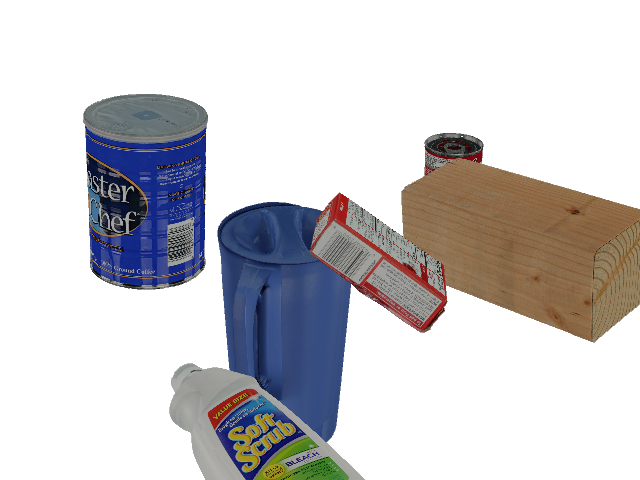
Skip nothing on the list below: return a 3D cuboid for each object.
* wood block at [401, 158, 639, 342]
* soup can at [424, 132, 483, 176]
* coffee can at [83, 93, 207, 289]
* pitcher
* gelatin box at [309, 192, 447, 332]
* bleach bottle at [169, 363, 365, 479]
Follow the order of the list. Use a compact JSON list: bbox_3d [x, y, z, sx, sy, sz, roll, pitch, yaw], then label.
[{"bbox_3d":[0.181,0.002,0.961,0.090,0.090,0.206,-29,36,-36],"label":"wood block"},{"bbox_3d":[0.154,-0.067,1.258,0.068,0.102,0.068,0,26,0],"label":"soup can"},{"bbox_3d":[-0.149,-0.043,0.917,0.103,0.140,0.103,3,26,-2],"label":"coffee can"},{"bbox_3d":[-0.038,0.096,1.060,0.149,0.243,0.145,-12,30,-23],"label":"pitcher"},{"bbox_3d":[0.037,0.013,0.674,0.089,0.030,0.073,36,15,-6],"label":"gelatin box"},{"bbox_3d":[-0.056,0.171,0.845,0.102,0.068,0.251,-21,34,-27],"label":"bleach bottle"}]
